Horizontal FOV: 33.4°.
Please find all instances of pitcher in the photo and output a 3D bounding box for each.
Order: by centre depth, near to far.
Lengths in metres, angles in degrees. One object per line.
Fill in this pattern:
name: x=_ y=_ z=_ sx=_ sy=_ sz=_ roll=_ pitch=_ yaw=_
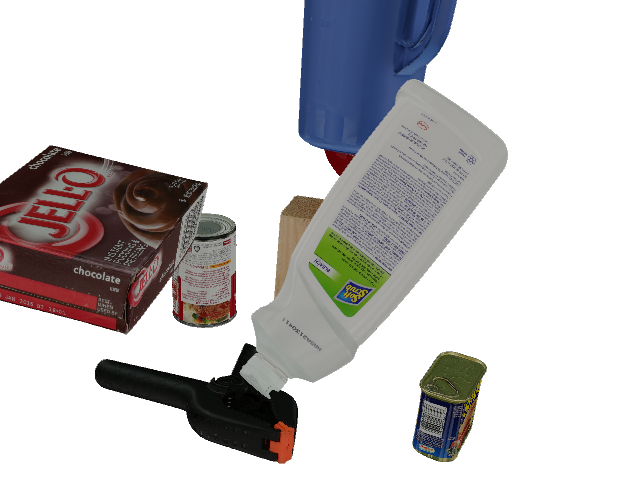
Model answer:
pitcher: x=0.051 y=-0.201 z=0.959 sx=0.145 sy=0.243 sz=0.149 roll=8 pitch=14 yaw=6

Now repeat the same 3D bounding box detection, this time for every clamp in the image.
clamp: x=-0.076 y=0.135 z=0.926 sx=0.164 sy=0.036 sz=0.210 roll=-7 pitch=18 yaw=-40

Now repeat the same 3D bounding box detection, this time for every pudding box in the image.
pudding box: x=-0.115 y=-0.004 z=0.519 sx=0.090 sy=0.039 sz=0.113 roll=15 pitch=24 yaw=6

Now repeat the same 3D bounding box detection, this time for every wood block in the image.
wood block: x=-0.010 y=0.053 z=1.473 sx=0.090 sy=0.206 sz=0.090 roll=9 pitch=22 yaw=10

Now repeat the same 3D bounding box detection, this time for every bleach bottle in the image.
bleach bottle: x=0.026 y=0.005 z=0.783 sx=0.103 sy=0.250 sz=0.068 roll=37 pitch=-12 yaw=15

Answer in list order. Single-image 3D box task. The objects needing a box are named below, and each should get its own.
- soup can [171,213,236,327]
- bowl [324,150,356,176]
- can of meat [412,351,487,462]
soup can: x=-0.122 y=0.030 z=1.114 sx=0.068 sy=0.102 sz=0.068 roll=2 pitch=23 yaw=-1
bowl: x=0.070 y=-0.095 z=1.211 sx=0.162 sy=0.055 sz=0.162 roll=7 pitch=27 yaw=-4
can of meat: x=0.142 y=0.186 z=1.191 sx=0.057 sy=0.084 sz=0.102 roll=16 pitch=25 yaw=18
